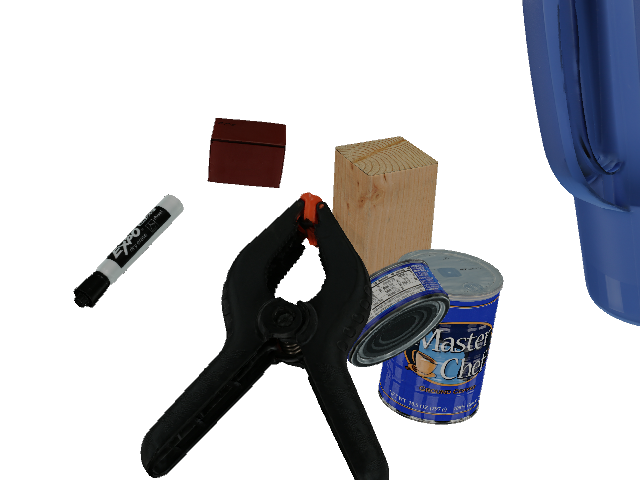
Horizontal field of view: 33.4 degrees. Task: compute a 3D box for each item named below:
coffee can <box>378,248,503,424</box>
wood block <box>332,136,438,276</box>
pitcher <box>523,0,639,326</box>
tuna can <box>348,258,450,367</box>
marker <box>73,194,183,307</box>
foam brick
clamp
[{"bbox_3d":[0.115,0.092,1.041,0.103,0.140,0.103,6,23,-3],"label":"coffee can"},{"bbox_3d":[0.070,-0.005,1.243,0.090,0.206,0.090,-11,30,-23],"label":"wood block"},{"bbox_3d":[0.182,-0.075,0.565,0.149,0.243,0.145,-7,22,7],"label":"pitcher"},{"bbox_3d":[0.049,0.053,0.759,0.086,0.034,0.086,-26,-26,-14],"label":"tuna can"},{"bbox_3d":[-0.149,0.008,0.830,0.020,0.020,0.121,0,40,42],"label":"marker"},{"bbox_3d":[-0.076,-0.092,1.119,0.078,0.051,0.053,5,31,-2],"label":"foam brick"},{"bbox_3d":[-0.008,0.055,0.543,0.120,0.171,0.039,16,-28,9],"label":"clamp"}]
